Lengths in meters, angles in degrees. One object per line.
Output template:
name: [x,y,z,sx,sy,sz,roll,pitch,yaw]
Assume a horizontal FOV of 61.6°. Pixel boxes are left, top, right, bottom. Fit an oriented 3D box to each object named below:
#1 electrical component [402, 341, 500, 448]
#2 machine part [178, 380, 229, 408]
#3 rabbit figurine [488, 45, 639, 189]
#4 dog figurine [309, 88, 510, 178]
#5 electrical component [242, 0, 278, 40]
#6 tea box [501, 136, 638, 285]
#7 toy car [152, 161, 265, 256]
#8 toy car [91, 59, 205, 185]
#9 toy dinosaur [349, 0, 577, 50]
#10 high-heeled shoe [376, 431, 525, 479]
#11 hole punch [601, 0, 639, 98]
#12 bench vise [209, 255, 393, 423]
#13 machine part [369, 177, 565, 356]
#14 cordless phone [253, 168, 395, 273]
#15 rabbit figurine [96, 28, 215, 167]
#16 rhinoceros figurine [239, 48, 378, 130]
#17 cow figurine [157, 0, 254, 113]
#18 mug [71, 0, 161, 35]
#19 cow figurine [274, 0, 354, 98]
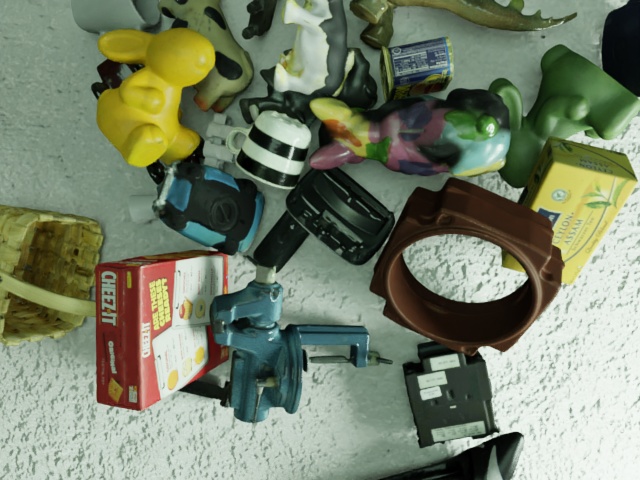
electrical component: [0.177,0.206,0.741,0.115,0.058,0.134,-10,91,4]
machine part: [-0.196,0.208,0.777,0.139,0.084,0.039,14,67,-3]
rabbit figurine: [0.285,-0.148,0.687,0.159,0.121,0.170,38,111,-4]
dog figurine: [0.097,-0.131,0.670,0.219,0.192,0.108,-3,100,-17]
electrical component: [-0.079,-0.313,0.741,0.021,0.094,0.063,25,132,3]
tea box: [0.301,-0.033,0.670,0.098,0.068,0.169,13,132,6]
toy car: [-0.164,-0.046,0.737,0.103,0.161,0.109,11,84,47]
toy car: [-0.242,-0.172,0.769,0.089,0.053,0.202,-35,93,8]
toy dinosaur: [0.100,-0.363,0.703,0.471,0.105,0.198,32,92,-1]
high-heeled shoe: [0.148,0.316,0.726,0.145,0.086,0.248,30,109,-8]
hole punch: [0.403,-0.239,0.665,0.092,0.142,0.115,-35,100,10]
bench vise: [-0.030,0.138,0.731,0.241,0.129,0.223,4,91,-15]
machine part: [0.177,0.040,0.672,0.201,0.087,0.200,26,131,5]
cordless phone: [-0.001,-0.002,0.750,0.146,0.089,0.184,40,107,2]
rabbit figurine: [-0.201,-0.197,0.683,0.173,0.122,0.162,-46,71,25]
rhinoceros figurine: [-0.017,-0.203,0.740,0.190,0.073,0.112,-8,102,4]
cow figurine: [-0.160,-0.287,0.741,0.127,0.085,0.195,-35,86,12]
mug: [-0.290,-0.319,0.760,0.107,0.081,0.109,-6,100,17]
cow figurine: [0.001,-0.257,0.641,0.098,0.068,0.167,10,120,-5]
